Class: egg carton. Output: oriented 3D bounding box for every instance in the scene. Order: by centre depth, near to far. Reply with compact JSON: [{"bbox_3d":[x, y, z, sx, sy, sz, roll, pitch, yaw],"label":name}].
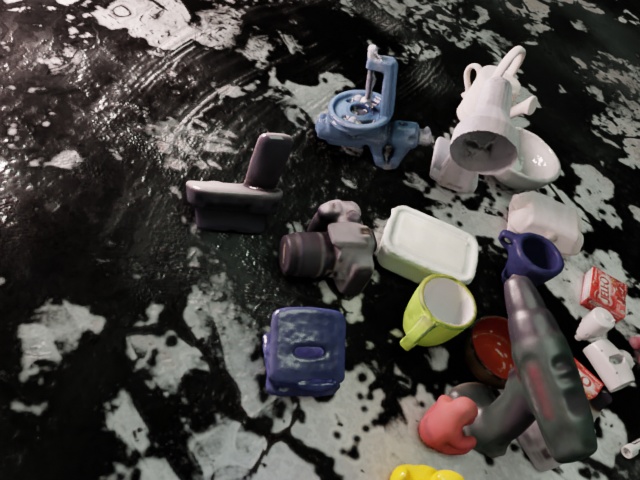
[{"bbox_3d":[0.434,-0.029,1.105,0.150,0.069,0.107,23,47,-3],"label":"egg carton"}]

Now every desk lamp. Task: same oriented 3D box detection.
[{"bbox_3d":[0.292,-0.189,1.083,0.118,0.213,0.203,21,48,-4],"label":"desk lamp"}]

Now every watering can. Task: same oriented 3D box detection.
[{"bbox_3d":[0.396,-0.334,1.258,0.173,0.194,0.101,29,47,3],"label":"watering can"}]

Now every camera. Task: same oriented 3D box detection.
[{"bbox_3d":[0.008,0.003,0.886,0.137,0.100,0.143,0,52,-21],"label":"camera"}]

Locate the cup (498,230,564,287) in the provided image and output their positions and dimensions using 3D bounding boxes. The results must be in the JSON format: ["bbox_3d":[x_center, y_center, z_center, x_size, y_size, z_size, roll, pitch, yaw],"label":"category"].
[{"bbox_3d":[0.346,0.041,0.995,0.117,0.095,0.092,36,48,9],"label":"cup"}]

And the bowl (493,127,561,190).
[{"bbox_3d":[0.411,-0.159,1.200,0.168,0.074,0.167,11,49,-13],"label":"bowl"}]

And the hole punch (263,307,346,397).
[{"bbox_3d":[-0.017,0.150,0.761,0.109,0.091,0.101,5,51,-18],"label":"hole punch"}]

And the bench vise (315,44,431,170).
[{"bbox_3d":[0.115,-0.249,1.056,0.208,0.219,0.121,6,50,-17],"label":"bench vise"}]

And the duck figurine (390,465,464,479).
[{"bbox_3d":[0.141,0.307,0.698,0.104,0.086,0.077,28,47,3],"label":"duck figurine"}]

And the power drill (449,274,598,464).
[{"bbox_3d":[0.259,0.191,0.759,0.076,0.208,0.229,-4,54,-24],"label":"power drill"}]

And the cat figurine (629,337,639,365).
[{"bbox_3d":[0.599,0.171,0.974,0.128,0.117,0.067,9,50,-15],"label":"cat figurine"}]

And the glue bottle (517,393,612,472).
[{"bbox_3d":[0.330,0.247,0.765,0.037,0.173,0.078,-10,56,-28],"label":"glue bottle"}]

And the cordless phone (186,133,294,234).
[{"bbox_3d":[-0.120,-0.100,0.862,0.148,0.185,0.094,0,52,-22],"label":"cordless phone"}]

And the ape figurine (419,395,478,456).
[{"bbox_3d":[0.179,0.241,0.764,0.076,0.092,0.077,5,51,-18],"label":"ape figurine"}]
